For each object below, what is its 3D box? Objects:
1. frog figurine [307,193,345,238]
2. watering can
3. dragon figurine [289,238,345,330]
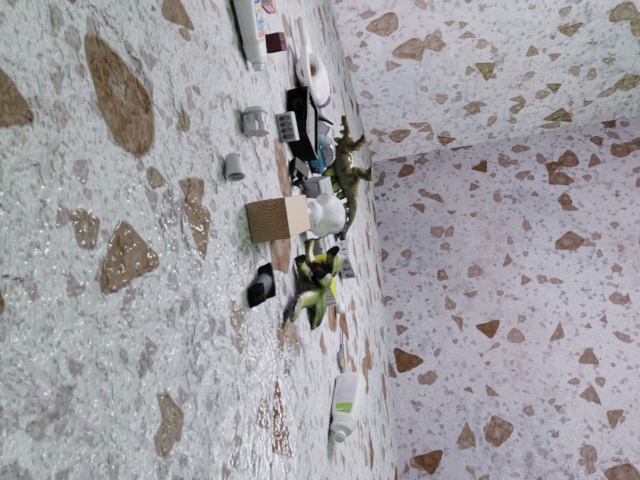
[{"bbox_3d":[0.005,-0.078,1.559,0.123,0.138,0.158,15,-4,26],"label":"frog figurine"},{"bbox_3d":[-0.031,-0.625,1.871,0.104,0.355,0.220,-11,-28,10],"label":"watering can"},{"bbox_3d":[-0.006,0.151,1.455,0.122,0.237,0.420,5,38,19],"label":"dragon figurine"}]
